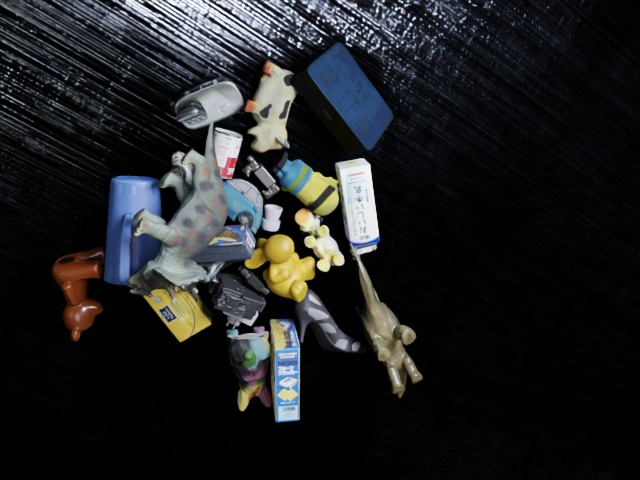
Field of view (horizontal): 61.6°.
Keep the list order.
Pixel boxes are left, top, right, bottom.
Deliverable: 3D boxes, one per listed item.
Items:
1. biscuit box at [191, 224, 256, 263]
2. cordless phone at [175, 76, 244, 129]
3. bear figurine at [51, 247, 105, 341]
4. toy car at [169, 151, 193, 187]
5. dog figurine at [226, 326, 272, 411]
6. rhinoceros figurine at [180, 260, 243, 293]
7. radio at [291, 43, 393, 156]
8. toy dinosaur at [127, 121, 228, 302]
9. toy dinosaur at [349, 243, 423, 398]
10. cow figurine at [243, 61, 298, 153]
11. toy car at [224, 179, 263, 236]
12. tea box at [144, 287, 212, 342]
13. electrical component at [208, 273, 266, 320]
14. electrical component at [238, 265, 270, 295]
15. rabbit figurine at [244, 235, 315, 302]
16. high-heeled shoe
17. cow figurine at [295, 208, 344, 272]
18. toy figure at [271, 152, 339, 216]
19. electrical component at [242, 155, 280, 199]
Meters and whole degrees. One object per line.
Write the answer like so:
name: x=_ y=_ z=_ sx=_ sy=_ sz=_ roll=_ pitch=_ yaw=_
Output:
biscuit box: x=-0.255 y=0.010 z=1.242 sx=0.203 sy=0.059 sz=0.062 roll=-4 pitch=141 yaw=15
cordless phone: x=-0.241 y=-0.291 z=1.147 sx=0.147 sy=0.184 sz=0.088 roll=-22 pitch=106 yaw=0
bear figurine: x=-0.562 y=0.131 z=1.285 sx=0.132 sy=0.120 sz=0.195 roll=-11 pitch=112 yaw=-8
toy car: x=-0.303 y=-0.109 z=1.260 sx=0.056 sy=0.073 sz=0.201 roll=-13 pitch=111 yaw=0
dog figurine: x=-0.176 y=0.339 z=1.387 sx=0.108 sy=0.191 sz=0.219 roll=-8 pitch=95 yaw=-12
rhinoceros figurine: x=-0.258 y=0.057 z=1.297 sx=0.190 sy=0.112 sz=0.073 roll=-31 pitch=138 yaw=-5
radio: x=0.056 y=-0.316 z=1.212 sx=0.229 sy=0.073 sz=0.131 roll=49 pitch=62 yaw=-22
toy dinosaur: x=-0.272 y=-0.051 z=1.155 sx=0.192 sy=0.131 sz=0.405 roll=41 pitch=72 yaw=-28
toy dinosaur: x=0.157 y=0.226 z=1.372 sx=0.105 sy=0.199 sz=0.470 roll=-22 pitch=121 yaw=-10
cow figurine: x=-0.106 y=-0.291 z=1.222 sx=0.127 sy=0.085 sz=0.194 roll=23 pitch=100 yaw=-14
toy car: x=-0.192 y=-0.090 z=1.277 sx=0.161 sy=0.109 sz=0.103 roll=45 pitch=75 yaw=-8
tea box: x=-0.357 y=0.158 z=1.349 sx=0.098 sy=0.068 sz=0.169 roll=-32 pitch=111 yaw=3
electrical component: x=-0.204 y=0.138 z=1.334 sx=0.134 sy=0.115 sz=0.058 roll=23 pitch=107 yaw=-30
electrical component: x=-0.165 y=0.100 z=1.342 sx=0.094 sy=0.063 sz=0.021 roll=43 pitch=88 yaw=-19
rabbit figurine: x=-0.096 y=0.046 z=1.312 sx=0.163 sy=0.122 sz=0.173 roll=20 pitch=146 yaw=22
high-heeled shoe: x=0.034 y=0.221 z=1.444 sx=0.248 sy=0.086 sz=0.145 roll=19 pitch=74 yaw=-33
cow figurine: x=-0.002 y=-0.006 z=1.339 sx=0.068 sy=0.098 sz=0.167 roll=-29 pitch=92 yaw=7
toy figure: x=-0.036 y=-0.129 z=1.284 sx=0.180 sy=0.082 sz=0.089 roll=33 pitch=73 yaw=-19
electrical component: x=-0.140 y=-0.147 z=1.266 sx=0.045 sy=0.078 sz=0.102 roll=-41 pitch=113 yaw=1
